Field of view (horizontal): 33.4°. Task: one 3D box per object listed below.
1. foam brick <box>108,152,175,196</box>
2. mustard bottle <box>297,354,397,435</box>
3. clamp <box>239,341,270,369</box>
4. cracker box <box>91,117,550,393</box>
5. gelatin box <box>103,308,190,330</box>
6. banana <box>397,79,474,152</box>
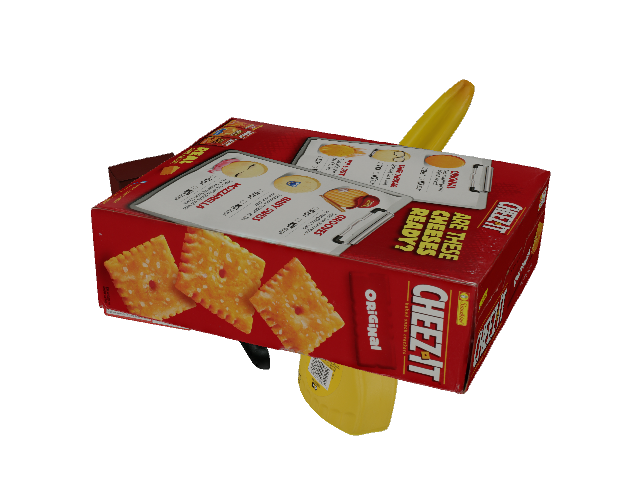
[{"bbox_3d":[-0.187,-0.057,1.172,0.078,0.053,0.051,-15,30,-18],"label":"foam brick"},{"bbox_3d":[0.031,0.042,0.799,0.058,0.192,0.096,-3,25,-28],"label":"mustard bottle"},{"bbox_3d":[-0.092,0.091,1.255,0.210,0.036,0.164,14,23,27],"label":"clamp"},{"bbox_3d":[0.005,-0.001,0.606,0.214,0.072,0.164,12,28,20],"label":"cracker box"},{"bbox_3d":[-0.140,0.048,0.959,0.089,0.030,0.073,8,21,19],"label":"gelatin box"},{"bbox_3d":[0.076,-0.064,0.983,0.037,0.197,0.070,40,-14,-5],"label":"banana"}]
